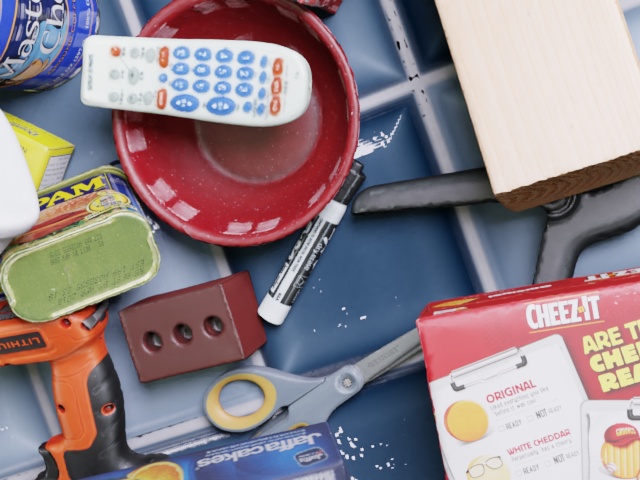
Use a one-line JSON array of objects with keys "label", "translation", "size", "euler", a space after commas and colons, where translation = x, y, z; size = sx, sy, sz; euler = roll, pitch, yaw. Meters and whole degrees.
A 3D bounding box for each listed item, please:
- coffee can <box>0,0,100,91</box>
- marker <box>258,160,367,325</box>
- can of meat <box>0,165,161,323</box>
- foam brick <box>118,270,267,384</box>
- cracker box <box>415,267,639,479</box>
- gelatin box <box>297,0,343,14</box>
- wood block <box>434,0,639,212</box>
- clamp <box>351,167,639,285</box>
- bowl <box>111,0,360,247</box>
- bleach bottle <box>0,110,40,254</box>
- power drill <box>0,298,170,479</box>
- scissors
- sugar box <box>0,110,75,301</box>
[{"label": "coffee can", "translation": [-0.216, -0.145, 0.671], "size": [0.103, 0.140, 0.103], "euler": [2, 98, 14]}, {"label": "marker", "translation": [-0.005, 0.001, 0.698], "size": [0.020, 0.020, 0.121], "euler": [32, 104, 8]}, {"label": "can of meat", "translation": [-0.158, 0.003, 0.683], "size": [0.102, 0.084, 0.057], "euler": [-22, 117, -10]}, {"label": "foam brick", "translation": [-0.083, 0.058, 0.709], "size": [0.078, 0.051, 0.053], "euler": [-16, 93, 16]}, {"label": "cracker box", "translation": [0.155, 0.129, 0.605], "size": [0.164, 0.072, 0.214], "euler": [-10, 94, 11]}, {"label": "gelatin box", "translation": [0.008, -0.175, 0.635], "size": [0.030, 0.089, 0.073], "euler": [34, 104, 8]}, {"label": "wood block", "translation": [0.116, -0.129, 0.593], "size": [0.091, 0.090, 0.206], "euler": [-18, 80, 16]}, {"label": "clamp", "translation": [0.131, -0.031, 0.649], "size": [0.164, 0.036, 0.210], "euler": [42, 102, 10]}, {"label": "bowl", "translation": [-0.048, -0.078, 0.680], "size": [0.162, 0.055, 0.162], "euler": [2, 98, 14]}, {"label": "bleach bottle", "translation": [-0.265, 0.023, 0.672], "size": [0.251, 0.067, 0.102], "euler": [-45, 58, 36]}, {"label": "power drill", "translation": [-0.187, 0.132, 0.726], "size": [0.184, 0.057, 0.187], "euler": [-13, 109, 8]}, {"label": "scissors", "translation": [0.000, 0.085, 0.710], "size": [0.096, 0.016, 0.202], "euler": [42, 105, 5]}, {"label": "sugar box", "translation": [-0.247, -0.004, 0.747], "size": [0.093, 0.048, 0.176], "euler": [26, 102, 10]}]
